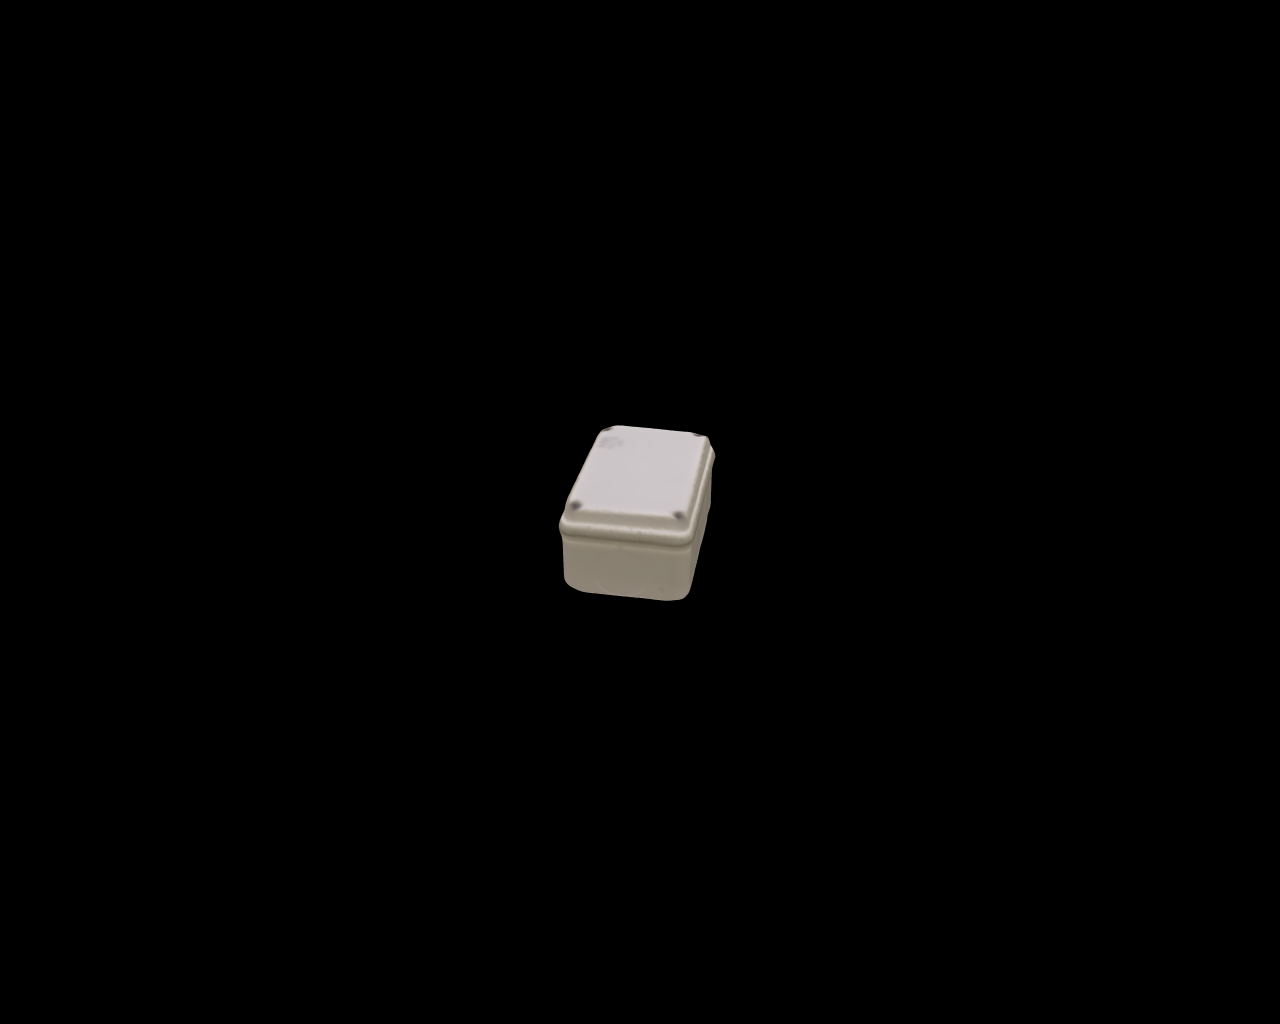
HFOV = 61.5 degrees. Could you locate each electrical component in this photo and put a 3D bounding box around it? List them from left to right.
[{"bbox_3d":[0.001,-0.003,0.650,0.078,0.057,0.113,6,33,9],"label":"electrical component"}]
